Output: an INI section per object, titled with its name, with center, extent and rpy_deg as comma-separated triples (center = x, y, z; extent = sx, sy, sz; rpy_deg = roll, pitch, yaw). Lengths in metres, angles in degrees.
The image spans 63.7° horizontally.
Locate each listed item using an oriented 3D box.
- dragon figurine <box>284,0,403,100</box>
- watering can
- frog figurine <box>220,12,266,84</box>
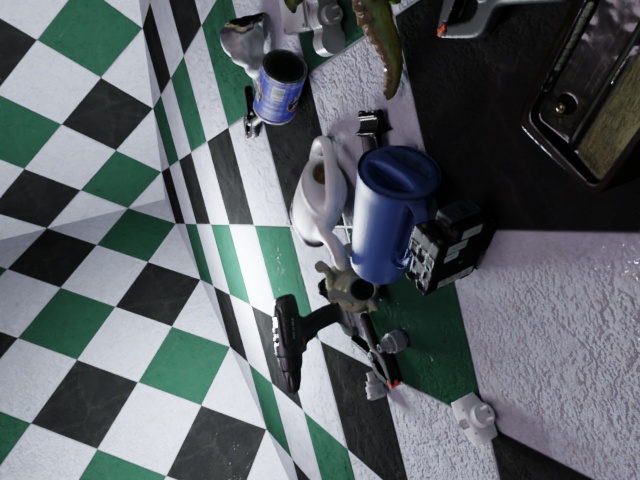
[dragon figurine]
center = 0.042, -0.366, 0.693
extent = 0.124, 0.245, 0.401
rpy_deg = 39, 138, 44
[watering can]
center = 0.003, -0.055, 1.100
extent = 0.219, 0.104, 0.355
rpy_deg = 113, 156, -56
[frog figurine]
center = -0.176, -0.466, 1.279
extent = 0.141, 0.122, 0.156
rpy_deg = -83, -13, -50
